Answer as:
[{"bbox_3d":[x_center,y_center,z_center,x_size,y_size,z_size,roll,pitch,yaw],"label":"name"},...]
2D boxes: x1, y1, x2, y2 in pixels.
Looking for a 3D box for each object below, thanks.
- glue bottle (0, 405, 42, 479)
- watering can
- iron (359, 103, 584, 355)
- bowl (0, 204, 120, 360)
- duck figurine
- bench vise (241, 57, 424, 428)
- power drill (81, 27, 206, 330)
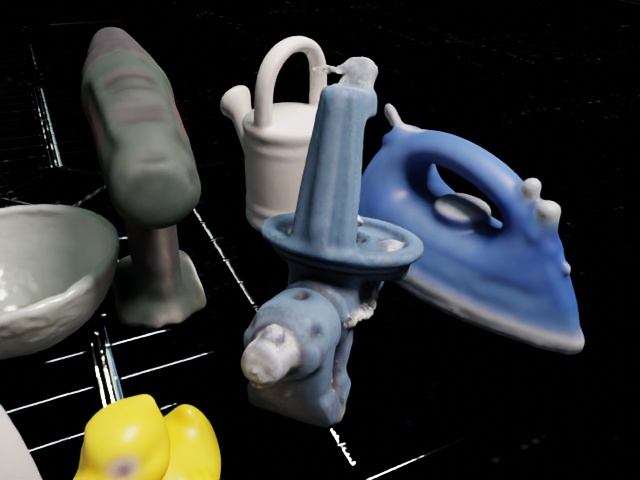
[{"bbox_3d":[-0.184,0.087,0.279,0.078,0.173,0.037,14,33,19],"label":"glue bottle"},{"bbox_3d":[-0.037,-0.110,0.592,0.172,0.194,0.101,12,33,17],"label":"watering can"},{"bbox_3d":[0.132,-0.022,0.509,0.119,0.141,0.257,-22,39,-33],"label":"iron"},{"bbox_3d":[-0.238,0.040,0.448,0.167,0.075,0.167,2,31,-1],"label":"bowl"},{"bbox_3d":[-0.098,0.122,0.312,0.077,0.086,0.105,15,34,21],"label":"duck figurine"},{"bbox_3d":[0.016,0.002,0.386,0.121,0.220,0.207,2,31,1],"label":"bench vise"},{"bbox_3d":[-0.145,-0.045,0.465,0.076,0.208,0.229,-12,34,-21],"label":"power drill"}]
